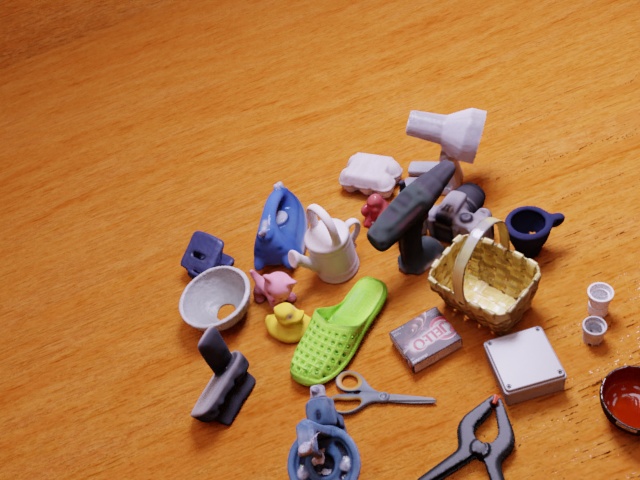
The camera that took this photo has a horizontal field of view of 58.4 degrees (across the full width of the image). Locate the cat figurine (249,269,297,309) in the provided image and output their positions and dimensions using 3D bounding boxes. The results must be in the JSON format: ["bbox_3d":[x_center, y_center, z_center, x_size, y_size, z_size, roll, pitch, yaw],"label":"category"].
[{"bbox_3d":[-0.104,0.100,1.246,0.127,0.118,0.067,24,61,34],"label":"cat figurine"}]

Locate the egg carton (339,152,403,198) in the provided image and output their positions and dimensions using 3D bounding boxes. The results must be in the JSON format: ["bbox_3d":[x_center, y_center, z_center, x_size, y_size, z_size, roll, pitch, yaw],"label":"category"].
[{"bbox_3d":[0.127,-0.162,1.434,0.149,0.069,0.107,12,55,28],"label":"egg carton"}]

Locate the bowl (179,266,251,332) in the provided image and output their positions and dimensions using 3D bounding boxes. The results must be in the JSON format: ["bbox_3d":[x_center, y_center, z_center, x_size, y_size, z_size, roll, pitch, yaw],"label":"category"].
[{"bbox_3d":[-0.223,0.144,1.278,0.167,0.075,0.167,-10,47,11],"label":"bowl"}]

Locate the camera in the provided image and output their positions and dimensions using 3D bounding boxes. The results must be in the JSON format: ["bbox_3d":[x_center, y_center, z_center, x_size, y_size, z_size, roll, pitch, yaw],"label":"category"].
[{"bbox_3d":[0.321,-0.064,1.258,0.142,0.101,0.137,22,60,33],"label":"camera"}]

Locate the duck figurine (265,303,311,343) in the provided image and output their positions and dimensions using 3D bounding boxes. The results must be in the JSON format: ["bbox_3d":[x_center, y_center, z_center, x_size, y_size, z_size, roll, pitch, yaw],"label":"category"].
[{"bbox_3d":[-0.071,0.165,1.199,0.104,0.086,0.077,1,50,20],"label":"duck figurine"}]

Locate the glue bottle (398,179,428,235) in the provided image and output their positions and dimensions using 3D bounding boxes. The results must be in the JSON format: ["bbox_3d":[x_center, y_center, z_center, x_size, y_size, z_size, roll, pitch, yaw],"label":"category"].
[{"bbox_3d":[0.190,-0.067,1.256,0.078,0.173,0.037,-29,47,-7],"label":"glue bottle"}]

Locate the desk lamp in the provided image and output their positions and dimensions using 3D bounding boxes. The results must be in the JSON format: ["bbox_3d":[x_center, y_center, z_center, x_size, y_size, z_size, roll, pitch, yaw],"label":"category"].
[{"bbox_3d":[0.284,-0.208,1.321,0.202,0.214,0.118,4,51,22],"label":"desk lamp"}]

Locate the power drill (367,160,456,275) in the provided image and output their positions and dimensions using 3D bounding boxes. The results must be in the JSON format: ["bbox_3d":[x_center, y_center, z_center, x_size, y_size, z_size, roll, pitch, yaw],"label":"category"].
[{"bbox_3d":[0.203,-0.033,1.196,0.230,0.209,0.075,-38,48,-15],"label":"power drill"}]

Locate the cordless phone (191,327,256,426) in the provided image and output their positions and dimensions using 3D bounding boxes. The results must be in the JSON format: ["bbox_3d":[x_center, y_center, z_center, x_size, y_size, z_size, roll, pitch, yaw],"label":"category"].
[{"bbox_3d":[-0.210,0.258,1.095,0.093,0.185,0.148,9,53,26],"label":"cordless phone"}]

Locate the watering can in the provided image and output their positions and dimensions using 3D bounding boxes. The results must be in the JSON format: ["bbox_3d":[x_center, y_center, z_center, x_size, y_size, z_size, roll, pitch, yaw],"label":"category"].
[{"bbox_3d":[0.013,0.006,1.237,0.100,0.194,0.173,18,58,31],"label":"watering can"}]

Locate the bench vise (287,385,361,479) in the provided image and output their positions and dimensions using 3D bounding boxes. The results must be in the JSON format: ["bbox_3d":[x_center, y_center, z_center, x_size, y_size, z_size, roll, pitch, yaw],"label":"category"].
[{"bbox_3d":[-0.013,0.329,0.939,0.121,0.220,0.207,-27,46,-5],"label":"bench vise"}]

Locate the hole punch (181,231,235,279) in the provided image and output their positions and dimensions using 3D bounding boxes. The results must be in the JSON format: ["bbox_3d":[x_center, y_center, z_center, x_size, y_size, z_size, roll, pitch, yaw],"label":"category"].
[{"bbox_3d":[-0.276,0.045,1.374,0.108,0.091,0.101,19,58,32],"label":"hole punch"}]

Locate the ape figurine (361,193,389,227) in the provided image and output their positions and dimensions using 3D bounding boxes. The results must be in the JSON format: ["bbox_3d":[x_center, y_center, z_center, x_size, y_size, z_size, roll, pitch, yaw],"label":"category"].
[{"bbox_3d":[0.132,-0.072,1.336,0.076,0.092,0.077,-28,47,-6],"label":"ape figurine"}]

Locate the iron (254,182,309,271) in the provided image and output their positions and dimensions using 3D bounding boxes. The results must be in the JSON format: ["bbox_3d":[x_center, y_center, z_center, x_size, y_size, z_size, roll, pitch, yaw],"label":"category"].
[{"bbox_3d":[-0.099,-0.055,1.366,0.118,0.142,0.258,-5,48,15],"label":"iron"}]

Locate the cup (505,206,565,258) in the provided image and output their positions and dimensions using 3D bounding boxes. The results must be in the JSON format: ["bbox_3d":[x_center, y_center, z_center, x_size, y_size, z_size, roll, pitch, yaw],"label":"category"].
[{"bbox_3d":[0.440,-0.012,1.174,0.117,0.095,0.091,-15,47,6],"label":"cup"}]
